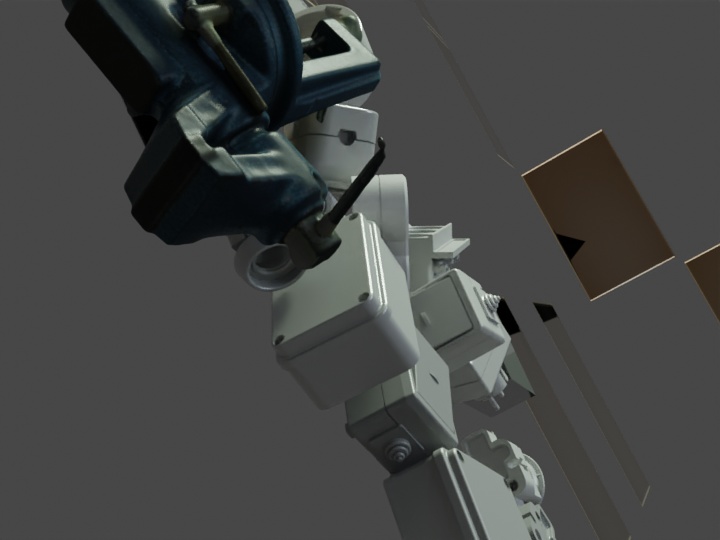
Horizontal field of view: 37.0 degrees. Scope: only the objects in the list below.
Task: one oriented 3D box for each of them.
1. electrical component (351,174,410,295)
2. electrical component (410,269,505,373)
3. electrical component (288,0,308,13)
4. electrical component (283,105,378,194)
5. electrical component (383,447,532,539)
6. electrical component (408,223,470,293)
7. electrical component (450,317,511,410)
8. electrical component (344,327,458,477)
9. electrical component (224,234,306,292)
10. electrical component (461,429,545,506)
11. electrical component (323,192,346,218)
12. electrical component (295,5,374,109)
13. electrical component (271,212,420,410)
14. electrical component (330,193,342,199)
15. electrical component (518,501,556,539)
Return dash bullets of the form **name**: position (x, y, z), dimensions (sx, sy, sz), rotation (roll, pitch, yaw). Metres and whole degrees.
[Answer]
- **electrical component**: position (-0.003, 0.000, 0.776), dimensions (0.052, 0.074, 0.138), rotation (-96, -176, -72)
- **electrical component**: position (0.072, 0.044, 0.900), dimensions (0.061, 0.096, 0.061), rotation (31, 33, -57)
- **electrical component**: position (-0.077, -0.226, 1.000), dimensions (0.096, 0.061, 0.061), rotation (45, 20, -25)
- **electrical component**: position (-0.026, -0.092, 0.836), dimensions (0.095, 0.054, 0.059), rotation (-176, -88, -70)
- **electrical component**: position (0.075, 0.185, 0.714), dimensions (0.109, 0.056, 0.108), rotation (39, 25, -55)
- **electrical component**: position (0.055, -0.007, 0.992), dimensions (0.121, 0.079, 0.063), rotation (-29, 118, -76)
- **electrical component**: position (0.110, 0.094, 0.982), dimensions (0.075, 0.047, 0.083), rotation (56, 35, -19)
- **electrical component**: position (0.029, 0.090, 0.732), dimensions (0.061, 0.061, 0.096), rotation (50, 18, -34)
- **electrical component**: position (-0.060, -0.020, 0.679), dimensions (0.066, 0.048, 0.055), rotation (44, 14, -48)
- **electrical component**: position (0.117, 0.174, 0.880), dimensions (0.057, 0.058, 0.078), rotation (35, 29, -53)
- **electrical component**: position (-0.042, -0.046, 0.790), dimensions (0.055, 0.045, 0.045), rotation (48, 19, -42)
- **electrical component**: position (-0.036, -0.170, 0.936), dimensions (0.060, 0.108, 0.108), rotation (54, 14, -47)
- **electrical component**: position (-0.012, 0.023, 0.690), dimensions (0.057, 0.078, 0.113), rotation (55, 15, -30)
- **electrical component**: position (-0.026, -0.089, 0.929), dimensions (0.081, 0.043, 0.043), rotation (44, 22, -49)
- **electrical component**: position (0.114, 0.212, 0.793), dimensions (0.058, 0.057, 0.078), rotation (57, 15, -12)
